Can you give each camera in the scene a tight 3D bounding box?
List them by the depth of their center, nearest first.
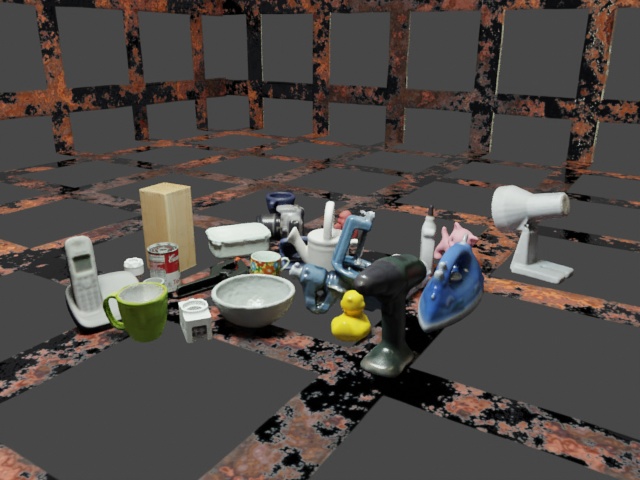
[{"bbox_3d":[-0.114,-0.056,1.665,0.137,0.101,0.143,0,19,-1],"label":"camera"}]

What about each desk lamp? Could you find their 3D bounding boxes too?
[{"bbox_3d":[0.527,-0.023,1.418,0.202,0.214,0.118,17,25,39],"label":"desk lamp"}]

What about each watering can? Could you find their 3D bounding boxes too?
[{"bbox_3d":[0.012,0.006,1.349,0.173,0.194,0.100,-4,20,-14],"label":"watering can"}]

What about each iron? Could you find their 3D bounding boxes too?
[{"bbox_3d":[0.274,0.082,1.216,0.118,0.141,0.259,11,22,27],"label":"iron"}]

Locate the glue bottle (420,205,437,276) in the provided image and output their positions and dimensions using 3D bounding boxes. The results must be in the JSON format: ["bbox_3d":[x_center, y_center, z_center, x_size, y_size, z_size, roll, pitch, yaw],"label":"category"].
[{"bbox_3d":[0.268,-0.003,1.414,0.037,0.173,0.078,3,19,8],"label":"glue bottle"}]

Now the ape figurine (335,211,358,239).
[{"bbox_3d":[0.072,-0.040,1.637,0.076,0.092,0.077,-2,19,-6],"label":"ape figurine"}]

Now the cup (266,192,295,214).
[{"bbox_3d":[-0.127,-0.092,1.777,0.091,0.095,0.118,7,20,17],"label":"cup"}]

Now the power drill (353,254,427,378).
[{"bbox_3d":[0.120,0.123,0.991,0.075,0.208,0.230,11,22,28],"label":"power drill"}]

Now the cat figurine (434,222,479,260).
[{"bbox_3d":[0.349,0.006,1.474,0.067,0.118,0.127,-7,20,-20],"label":"cat figurine"}]

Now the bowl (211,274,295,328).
[{"bbox_3d":[-0.133,0.132,1.161,0.167,0.075,0.167,1,19,0],"label":"bowl"}]

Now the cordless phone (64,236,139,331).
[{"bbox_3d":[-0.434,0.076,1.146,0.093,0.185,0.148,18,26,41],"label":"cordless phone"}]

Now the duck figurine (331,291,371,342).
[{"bbox_3d":[0.061,0.143,1.119,0.077,0.086,0.105,8,20,19],"label":"duck figurine"}]

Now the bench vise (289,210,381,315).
[{"bbox_3d":[0.046,0.049,1.185,0.208,0.220,0.121,-5,20,-17],"label":"bench vise"}]

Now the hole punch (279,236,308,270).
[{"bbox_3d":[-0.054,0.021,1.459,0.109,0.091,0.101,-2,19,-8],"label":"hole punch"}]

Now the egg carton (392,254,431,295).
[{"bbox_3d":[0.179,0.084,1.318,0.107,0.069,0.151,16,25,38],"label":"egg carton"}]
